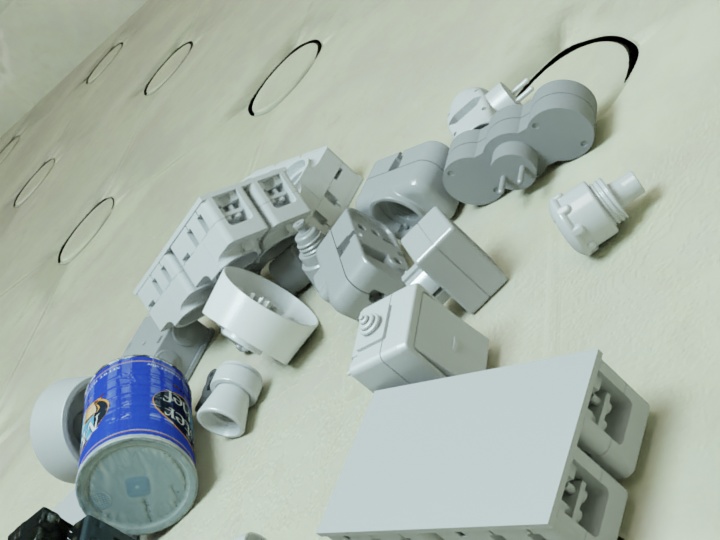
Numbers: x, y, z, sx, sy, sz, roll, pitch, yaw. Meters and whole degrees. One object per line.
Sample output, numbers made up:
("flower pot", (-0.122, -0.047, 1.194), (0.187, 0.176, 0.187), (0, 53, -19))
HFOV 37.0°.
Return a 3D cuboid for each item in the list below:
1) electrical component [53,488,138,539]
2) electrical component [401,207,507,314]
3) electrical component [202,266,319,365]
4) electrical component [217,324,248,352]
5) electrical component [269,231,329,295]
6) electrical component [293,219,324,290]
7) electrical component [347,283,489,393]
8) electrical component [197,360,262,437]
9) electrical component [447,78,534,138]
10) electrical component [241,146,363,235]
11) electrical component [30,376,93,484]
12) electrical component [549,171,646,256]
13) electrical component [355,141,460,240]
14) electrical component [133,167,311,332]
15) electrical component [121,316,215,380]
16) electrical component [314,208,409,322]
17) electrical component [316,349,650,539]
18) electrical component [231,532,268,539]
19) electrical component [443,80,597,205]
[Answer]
("electrical component", (-0.252, 0.245, 0.992), (0.099, 0.048, 0.099), (-46, 25, 5))
("electrical component", (0.057, 0.006, 0.811), (0.076, 0.066, 0.047), (-45, 25, 8))
("electrical component", (-0.090, 0.040, 0.967), (0.064, 0.099, 0.099), (-58, 26, -5))
("electrical component", (-0.120, 0.046, 1.043), (0.048, 0.062, 0.048), (-37, 28, 23))
("electrical component", (-0.053, -0.010, 1.040), (0.078, 0.040, 0.040), (-41, 26, 17))
("electrical component", (-0.036, -0.012, 0.979), (0.040, 0.078, 0.040), (-27, 24, 13))
("electrical component", (0.040, 0.056, 0.734), (0.061, 0.096, 0.061), (-29, 32, 35))
("electrical component", (-0.115, 0.115, 0.960), (0.045, 0.045, 0.055), (-24, 35, 42))
("electrical component", (0.119, -0.137, 0.938), (0.079, 0.043, 0.077), (-40, 26, 19))
("electrical component", (-0.080, -0.070, 1.142), (0.150, 0.062, 0.089), (-11, 45, 53))
("electrical component", (-0.267, 0.157, 1.078), (0.060, 0.108, 0.108), (-17, 40, 39))
("electrical component", (0.164, -0.043, 0.736), (0.062, 0.048, 0.048), (-35, 28, 13))
("electrical component", (0.044, -0.067, 0.948), (0.095, 0.054, 0.059), (-15, 41, 50))
("electrical component", (-0.136, -0.014, 1.062), (0.105, 0.060, 0.186), (-25, -13, -41))
("electrical component", (-0.213, 0.091, 1.146), (0.100, 0.048, 0.099), (-15, 41, 50))
("electrical component", (0.000, 0.000, 0.909), (0.059, 0.054, 0.095), (-53, 30, 22))
("electrical component", (0.071, 0.120, 0.635), (0.186, 0.060, 0.105), (-18, 39, 48))
("electrical component", (-0.091, 0.236, 0.753), (0.077, 0.044, 0.079), (-43, 26, 13))
("electrical component", (0.123, -0.089, 0.853), (0.138, 0.052, 0.073), (-28, 32, 38))
